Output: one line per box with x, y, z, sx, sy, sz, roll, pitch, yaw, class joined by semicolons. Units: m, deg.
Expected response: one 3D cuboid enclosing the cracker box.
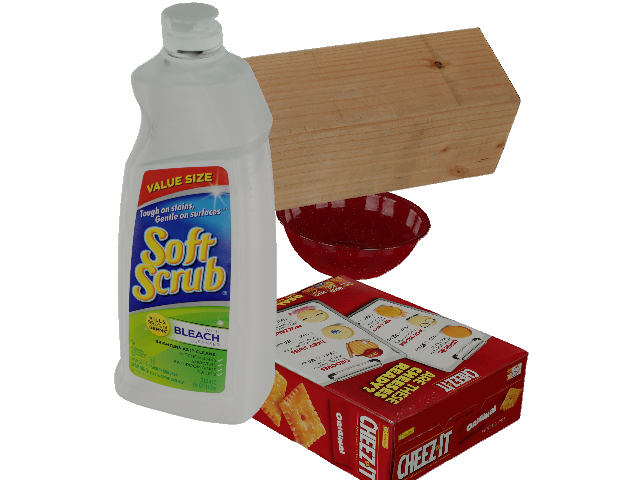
0.033;0.109;0.871;0.163;0.072;0.214;-19;29;-40;cracker box

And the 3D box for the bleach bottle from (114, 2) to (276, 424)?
-0.076;-0.012;0.612;0.103;0.251;0.068;12;34;16;bleach bottle

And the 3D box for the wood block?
0.040;-0.098;0.851;0.205;0.091;0.090;-10;-35;-16;wood block

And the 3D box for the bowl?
0.031;-0.004;1.117;0.162;0.055;0.162;5;25;-2;bowl
